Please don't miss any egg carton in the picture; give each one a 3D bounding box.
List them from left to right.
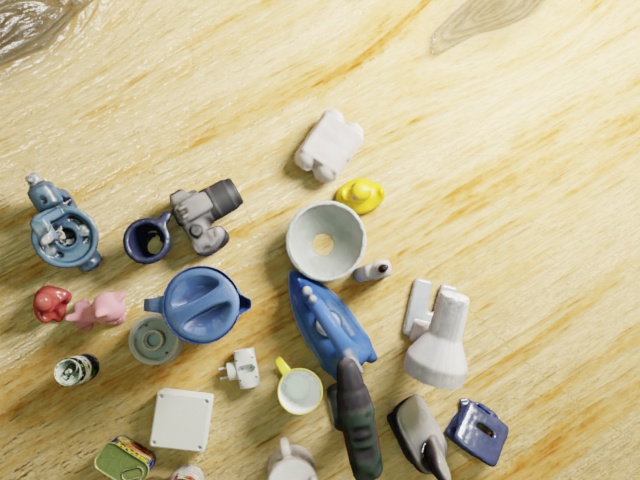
[{"bbox_3d":[0.021,-0.199,1.220,0.107,0.069,0.150,33,83,0],"label":"egg carton"}]

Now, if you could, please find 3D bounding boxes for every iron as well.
[{"bbox_3d":[0.011,0.163,1.145,0.119,0.141,0.258,-35,87,-7],"label":"iron"}]

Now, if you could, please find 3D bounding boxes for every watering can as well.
[{"bbox_3d":[-0.048,0.468,1.083,0.101,0.194,0.173,-34,87,-7],"label":"watering can"}]

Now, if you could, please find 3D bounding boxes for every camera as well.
[{"bbox_3d":[-0.222,-0.057,1.172,0.137,0.100,0.143,-30,87,-6],"label":"camera"}]

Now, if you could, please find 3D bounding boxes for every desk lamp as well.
[{"bbox_3d":[0.228,0.178,1.124,0.118,0.213,0.203,13,83,-2],"label":"desk lamp"}]

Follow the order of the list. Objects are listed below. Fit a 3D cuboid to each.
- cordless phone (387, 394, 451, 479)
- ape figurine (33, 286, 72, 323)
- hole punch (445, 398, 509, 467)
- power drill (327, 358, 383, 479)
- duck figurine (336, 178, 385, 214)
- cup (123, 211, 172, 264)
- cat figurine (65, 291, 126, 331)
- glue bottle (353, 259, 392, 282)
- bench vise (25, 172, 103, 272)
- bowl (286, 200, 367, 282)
[{"bbox_3d":[0.205,0.389,1.114,0.094,0.185,0.147,-30,87,-6],"label":"cordless phone"},{"bbox_3d":[-0.537,0.124,1.134,0.078,0.092,0.076,-31,87,-6],"label":"ape figurine"},{"bbox_3d":[0.324,0.391,1.170,0.108,0.091,0.101,35,83,0],"label":"hole punch"},{"bbox_3d":[0.062,0.331,1.098,0.075,0.208,0.230,-13,85,-5],"label":"power drill"},{"bbox_3d":[0.088,-0.098,1.206,0.104,0.086,0.077,-6,84,-5],"label":"duck figurine"},{"bbox_3d":[-0.334,-0.005,1.161,0.091,0.095,0.118,35,83,0],"label":"cup"},{"bbox_3d":[-0.435,0.140,1.127,0.128,0.117,0.067,-13,85,-5],"label":"cat figurine"},{"bbox_3d":[0.114,0.061,1.148,0.078,0.173,0.037,-15,85,-5],"label":"glue bottle"},{"bbox_3d":[-0.517,-0.032,1.087,0.207,0.219,0.121,41,83,1],"label":"bench vise"},{"bbox_3d":[0.011,0.004,1.196,0.167,0.074,0.167,0,84,-4],"label":"bowl"}]
